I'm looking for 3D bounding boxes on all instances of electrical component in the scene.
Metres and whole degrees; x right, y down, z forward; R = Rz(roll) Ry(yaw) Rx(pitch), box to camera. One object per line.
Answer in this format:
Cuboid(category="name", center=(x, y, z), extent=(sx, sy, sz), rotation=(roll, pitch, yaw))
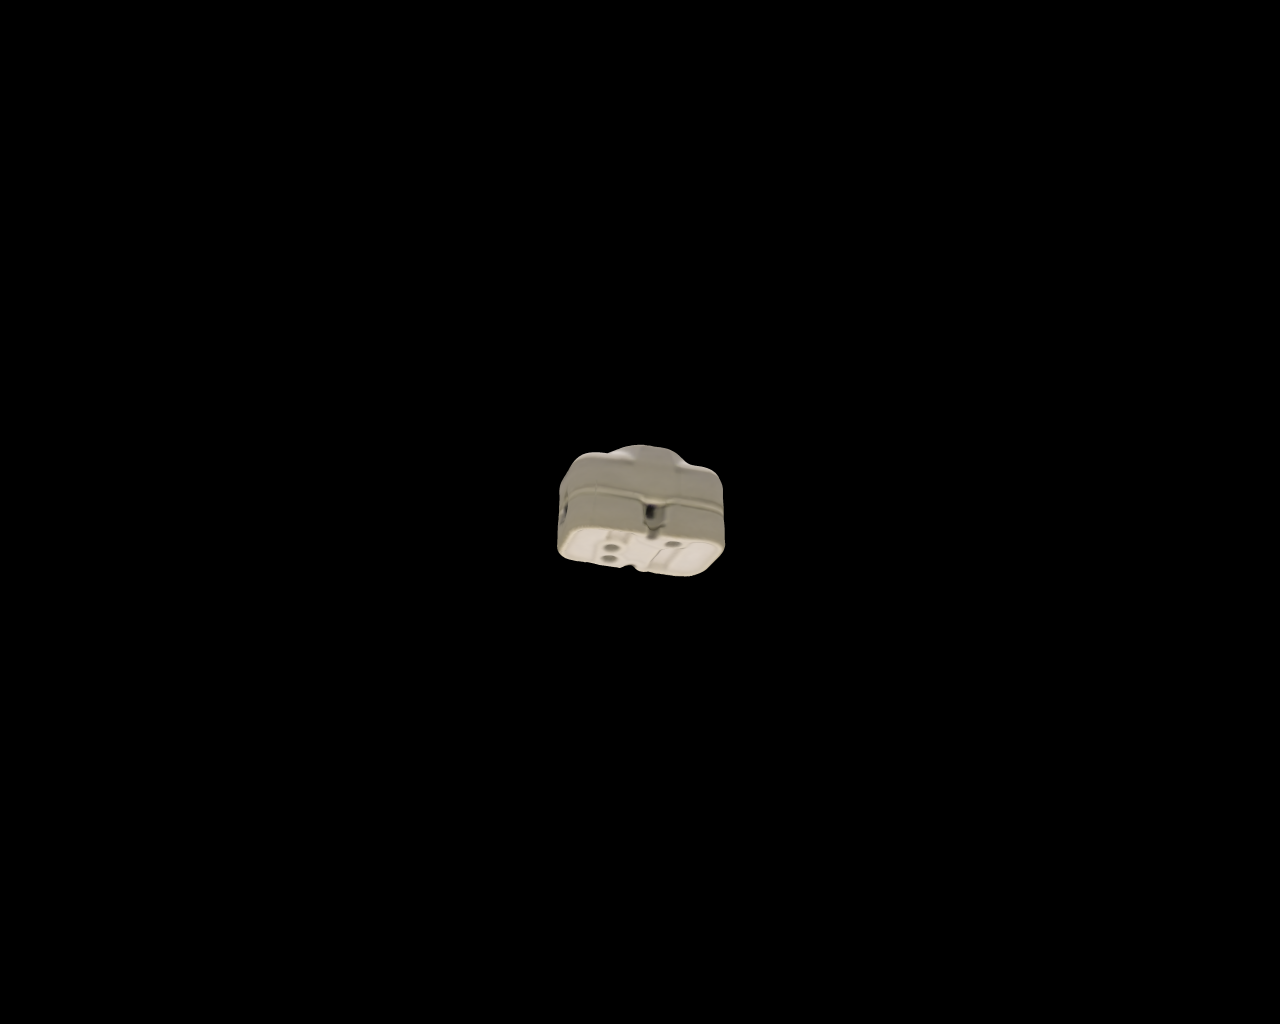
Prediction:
Cuboid(category="electrical component", center=(0.001, -0.003, 0.650), extent=(0.095, 0.059, 0.053), rotation=(8, -28, -16))
